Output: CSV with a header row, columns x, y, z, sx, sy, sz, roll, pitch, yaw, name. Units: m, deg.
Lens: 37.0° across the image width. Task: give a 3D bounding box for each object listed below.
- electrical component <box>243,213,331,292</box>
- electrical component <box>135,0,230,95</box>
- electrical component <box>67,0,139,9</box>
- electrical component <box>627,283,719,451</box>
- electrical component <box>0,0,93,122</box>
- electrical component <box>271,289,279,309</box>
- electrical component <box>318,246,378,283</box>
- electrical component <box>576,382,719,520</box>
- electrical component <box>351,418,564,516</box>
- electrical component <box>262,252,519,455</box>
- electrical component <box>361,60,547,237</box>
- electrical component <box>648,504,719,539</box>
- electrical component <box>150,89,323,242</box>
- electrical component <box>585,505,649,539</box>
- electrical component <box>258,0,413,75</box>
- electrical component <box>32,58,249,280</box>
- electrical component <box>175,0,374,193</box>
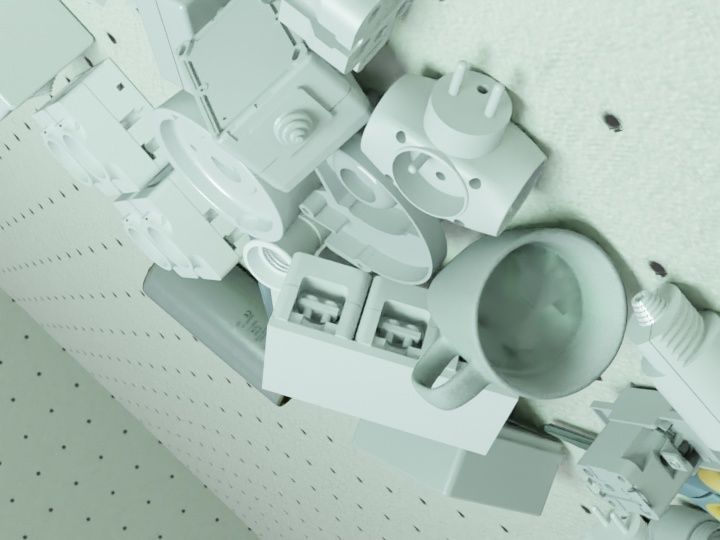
x,y,z,sx,sy,sz,roll,pitch,yaw,name
-0.042,-0.022,0.718,0.044,0.065,0.044,22,141,19,electrical component
-0.073,-0.128,0.579,0.076,0.047,0.083,31,158,17,electrical component
-0.161,-0.186,0.598,0.121,0.078,0.063,22,174,45,electrical component
0.155,0.041,0.502,0.081,0.043,0.043,47,161,-13,electrical component
-0.261,-0.168,0.786,0.099,0.099,0.048,48,148,-15,electrical component
-0.027,0.045,0.767,0.062,0.061,0.096,173,96,-65,electrical component
0.000,0.000,0.715,0.045,0.045,0.055,47,160,-14,electrical component
0.158,0.101,0.593,0.042,0.063,0.081,47,160,-17,electrical component
0.070,0.127,0.771,0.109,0.056,0.109,21,178,-40,electrical component
0.021,0.050,0.665,0.150,0.061,0.089,16,149,2,electrical component
0.046,-0.063,0.490,0.077,0.044,0.079,33,150,11,electrical component
0.214,0.173,0.670,0.062,0.043,0.043,7,140,56,electrical component
-0.068,-0.077,0.660,0.108,0.060,0.108,37,160,16,electrical component
0.191,0.194,0.760,0.079,0.043,0.077,51,159,-23,electrical component
-0.011,-0.125,0.450,0.057,0.058,0.078,38,161,4,electrical component
-0.177,-0.074,0.879,0.186,0.060,0.105,50,160,-20,electrical component
-0.038,-0.085,0.518,0.061,0.062,0.096,36,-161,-44,electrical component
